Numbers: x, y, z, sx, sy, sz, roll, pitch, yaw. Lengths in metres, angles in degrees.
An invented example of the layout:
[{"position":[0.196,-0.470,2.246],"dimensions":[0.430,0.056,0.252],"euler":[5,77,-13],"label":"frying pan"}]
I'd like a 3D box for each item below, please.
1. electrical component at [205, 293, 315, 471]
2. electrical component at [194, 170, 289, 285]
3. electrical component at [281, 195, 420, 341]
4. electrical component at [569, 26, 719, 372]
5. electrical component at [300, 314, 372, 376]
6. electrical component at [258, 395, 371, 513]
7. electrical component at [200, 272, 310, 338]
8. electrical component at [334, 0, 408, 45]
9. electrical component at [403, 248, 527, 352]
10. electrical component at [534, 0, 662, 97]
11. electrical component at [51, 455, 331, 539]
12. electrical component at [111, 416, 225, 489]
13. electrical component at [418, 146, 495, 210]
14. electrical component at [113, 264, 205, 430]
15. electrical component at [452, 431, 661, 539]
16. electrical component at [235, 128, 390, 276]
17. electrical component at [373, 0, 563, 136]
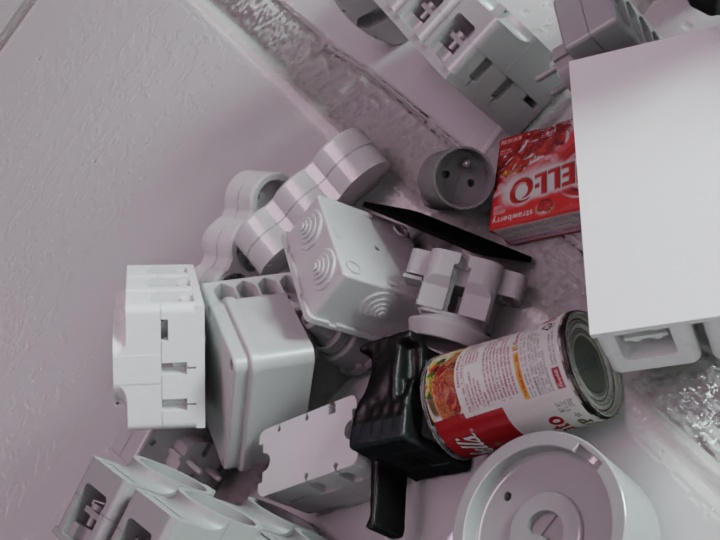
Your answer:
[{"position":[-0.077,0.081,0.781],"dimensions":[0.078,0.057,0.113],"euler":[-121,32,-47],"label":"electrical component"},{"position":[-0.112,-0.022,0.926],"dimensions":[0.074,0.052,0.138],"euler":[10,74,48],"label":"electrical component"},{"position":[0.000,0.000,0.766],"dimensions":[0.048,0.100,0.099],"euler":[-50,39,29],"label":"electrical component"},{"position":[0.184,-0.041,0.612],"dimensions":[0.105,0.060,0.186],"euler":[-10,58,21],"label":"electrical component"},{"position":[-0.016,0.046,0.780],"dimensions":[0.048,0.062,0.048],"euler":[-24,51,33],"label":"electrical component"},{"position":[-0.018,0.129,0.736],"dimensions":[0.089,0.056,0.050],"euler":[-26,50,33],"label":"electrical component"},{"position":[-0.080,0.048,0.842],"dimensions":[0.047,0.083,0.075],"euler":[-121,31,-46],"label":"electrical component"},{"position":[0.027,-0.233,0.897],"dimensions":[0.079,0.077,0.043],"euler":[-18,54,38],"label":"electrical component"},{"position":[0.065,0.024,0.712],"dimensions":[0.078,0.058,0.057],"euler":[14,77,14],"label":"electrical component"},{"position":[0.152,-0.139,0.708],"dimensions":[0.076,0.083,0.047],"euler":[-29,49,30],"label":"electrical component"},{"position":[-0.079,0.177,0.666],"dimensions":[0.105,0.186,0.060],"euler":[18,80,49],"label":"electrical component"},{"position":[-0.132,0.142,0.822],"dimensions":[0.076,0.083,0.047],"euler":[25,85,50],"label":"electrical component"},{"position":[0.065,-0.065,0.772],"dimensions":[0.043,0.043,0.081],"euler":[-60,9,-2],"label":"electrical component"},{"position":[-0.152,0.053,0.805],"dimensions":[0.150,0.062,0.089],"euler":[-136,46,-74],"label":"electrical component"},{"position":[0.112,0.149,0.589],"dimensions":[0.108,0.060,0.108],"euler":[-24,51,34],"label":"electrical component"},{"position":[-0.028,-0.040,0.855],"dimensions":[0.138,0.052,0.073],"euler":[-42,76,13],"label":"electrical component"},{"position":[0.080,-0.176,0.800],"dimensions":[0.061,0.089,0.150],"euler":[-46,42,14],"label":"electrical component"}]
